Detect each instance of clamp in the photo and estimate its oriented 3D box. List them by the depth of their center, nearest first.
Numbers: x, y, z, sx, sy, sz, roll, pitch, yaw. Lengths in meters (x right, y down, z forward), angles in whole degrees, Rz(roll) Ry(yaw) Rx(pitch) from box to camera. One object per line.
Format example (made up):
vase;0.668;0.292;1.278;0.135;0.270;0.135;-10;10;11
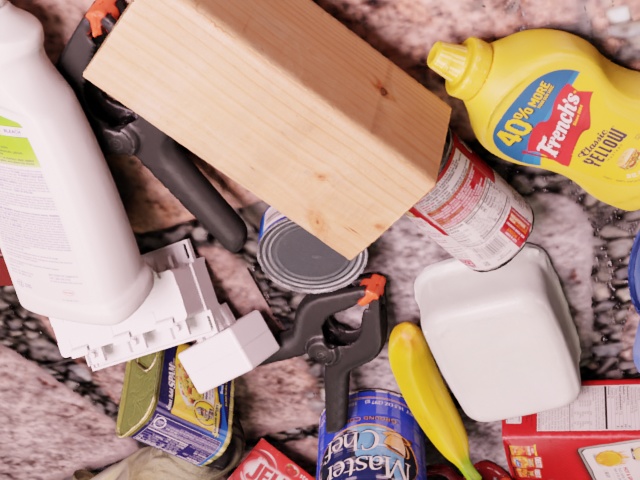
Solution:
clamp;-0.128;-0.073;0.757;0.164;0.036;0.210;11;133;5
clamp;-0.005;0.086;0.909;0.120;0.039;0.172;23;124;-5

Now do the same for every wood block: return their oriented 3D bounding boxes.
wood block;-0.028;-0.093;0.668;0.206;0.090;0.090;35;131;-15

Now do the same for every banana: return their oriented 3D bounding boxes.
banana;0.096;0.131;0.936;0.037;0.070;0.197;-39;125;-16

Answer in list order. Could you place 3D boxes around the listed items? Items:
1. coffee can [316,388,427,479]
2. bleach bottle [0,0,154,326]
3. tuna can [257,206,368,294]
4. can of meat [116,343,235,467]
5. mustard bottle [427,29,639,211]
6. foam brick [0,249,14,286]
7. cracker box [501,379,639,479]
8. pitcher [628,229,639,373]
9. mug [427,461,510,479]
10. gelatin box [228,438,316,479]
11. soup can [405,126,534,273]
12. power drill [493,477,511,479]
coffee can;0.047;0.220;0.963;0.103;0.140;0.103;2;129;2
bleach bottle;-0.189;-0.059;0.723;0.103;0.068;0.251;7;129;21
tuna can;-0.005;0.001;0.830;0.086;0.033;0.086;1;135;1
can of meat;-0.122;0.137;0.925;0.083;0.102;0.058;30;129;-27
mustard bottle;0.159;-0.089;0.716;0.191;0.058;0.096;20;133;-16
foam brick;-0.263;0.002;0.824;0.078;0.053;0.051;-1;151;7
cracker box;0.281;0.196;0.967;0.214;0.072;0.164;-4;136;16
pitcher;0.355;0.057;0.801;0.242;0.145;0.149;26;146;-25
mug;0.138;0.268;1.056;0.082;0.093;0.117;-33;107;36
gelatin box;-0.044;0.244;1.012;0.089;0.073;0.030;37;161;13
soup can;0.099;-0.030;0.771;0.069;0.068;0.102;-33;125;30
power drill;0.119;0.305;0.927;0.188;0.184;0.057;-33;122;6
